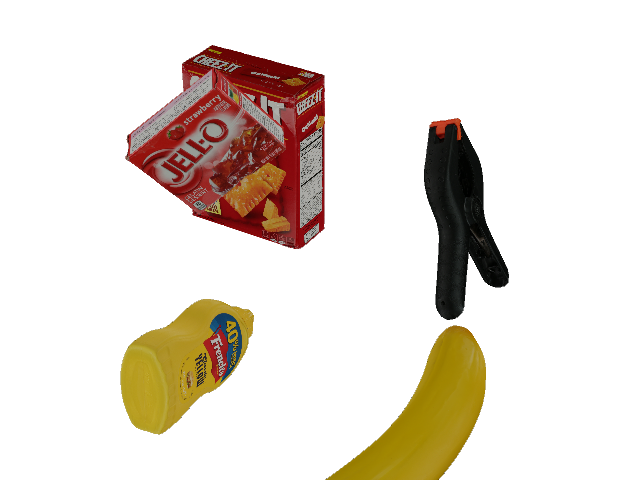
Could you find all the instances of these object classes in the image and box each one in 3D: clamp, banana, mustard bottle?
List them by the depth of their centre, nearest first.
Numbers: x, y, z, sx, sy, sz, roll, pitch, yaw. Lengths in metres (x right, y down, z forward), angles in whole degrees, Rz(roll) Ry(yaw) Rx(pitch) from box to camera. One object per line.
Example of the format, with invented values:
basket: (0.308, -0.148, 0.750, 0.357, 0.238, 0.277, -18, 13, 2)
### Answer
banana: (0.042, 0.104, 0.567, 0.070, 0.037, 0.197, 19, 40, 37)
clamp: (0.119, -0.017, 0.933, 0.039, 0.171, 0.120, -10, 16, 29)
mustard bottle: (-0.124, 0.113, 1.089, 0.058, 0.096, 0.191, 9, 23, 26)

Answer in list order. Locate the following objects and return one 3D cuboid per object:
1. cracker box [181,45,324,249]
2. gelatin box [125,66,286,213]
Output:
cracker box: (-0.080, -0.110, 1.288, 0.164, 0.214, 0.072, 19, 39, 26)
gelatin box: (-0.081, -0.068, 0.751, 0.089, 0.030, 0.073, -34, -52, 22)
